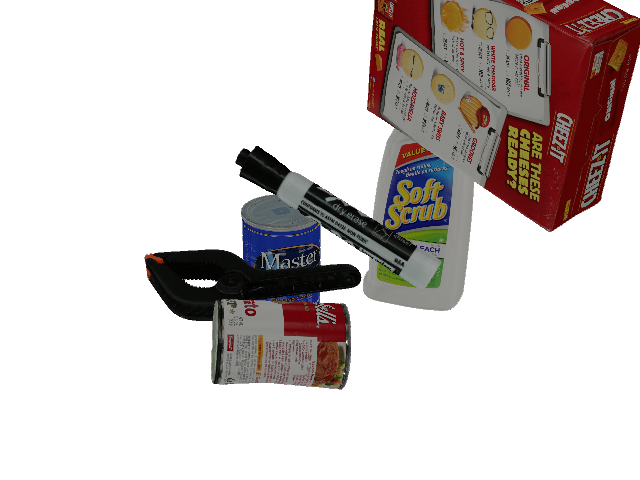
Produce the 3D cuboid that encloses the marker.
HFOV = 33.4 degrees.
[{"bbox_3d":[0.008,-0.013,0.563,0.121,0.020,0.020,32,3,6],"label":"marker"}]

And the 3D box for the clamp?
[{"bbox_3d":[-0.083,0.058,1.029,0.210,0.036,0.164,12,38,16],"label":"clamp"}]

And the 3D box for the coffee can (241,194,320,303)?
[{"bbox_3d":[-0.050,0.024,1.384,0.103,0.140,0.103,0,26,0],"label":"coffee can"}]

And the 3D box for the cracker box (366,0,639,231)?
[{"bbox_3d":[0.133,-0.133,0.831,0.072,0.164,0.214,-28,48,-30],"label":"cracker box"}]

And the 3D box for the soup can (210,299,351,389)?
[{"bbox_3d":[-0.032,0.081,0.834,0.102,0.068,0.068,3,-1,-9],"label":"soup can"}]

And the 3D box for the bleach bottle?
[{"bbox_3d":[0.094,-0.059,1.011,0.103,0.251,0.068,10,29,18],"label":"bleach bottle"}]
